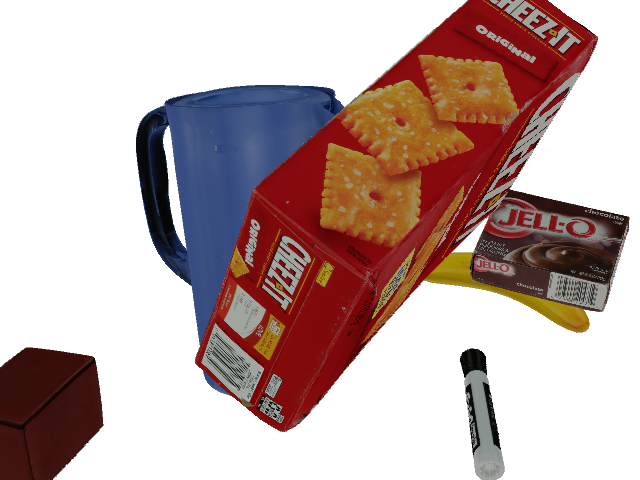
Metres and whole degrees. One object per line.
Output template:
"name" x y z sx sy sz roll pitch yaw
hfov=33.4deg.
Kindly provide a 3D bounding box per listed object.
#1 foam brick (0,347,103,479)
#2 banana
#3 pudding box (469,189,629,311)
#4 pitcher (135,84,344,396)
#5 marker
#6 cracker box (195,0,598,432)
"foam brick" -0.177 0.108 0.653 0.053 0.051 0.078 7 27 21
"banana" 0.183 0.047 1.088 0.198 0.069 0.037 13 -38 26
"pudding box" 0.191 0.006 0.887 0.114 0.039 0.090 16 45 16
"pitcher" -0.059 -0.003 0.860 0.144 0.243 0.149 -8 15 -20
"marker" 0.110 0.115 0.730 0.020 0.020 0.121 0 32 2
"cracker box" 0.039 -0.018 0.553 0.213 0.072 0.164 -43 -13 -34
